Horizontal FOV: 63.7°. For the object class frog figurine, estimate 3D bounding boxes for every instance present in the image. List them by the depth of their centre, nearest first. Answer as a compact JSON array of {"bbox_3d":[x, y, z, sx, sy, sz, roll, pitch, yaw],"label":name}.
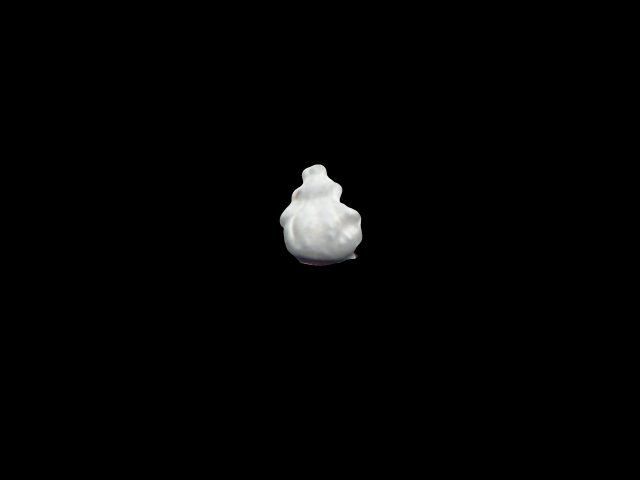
[{"bbox_3d":[0.003,-0.043,0.850,0.137,0.158,0.124,7,14,27],"label":"frog figurine"}]
